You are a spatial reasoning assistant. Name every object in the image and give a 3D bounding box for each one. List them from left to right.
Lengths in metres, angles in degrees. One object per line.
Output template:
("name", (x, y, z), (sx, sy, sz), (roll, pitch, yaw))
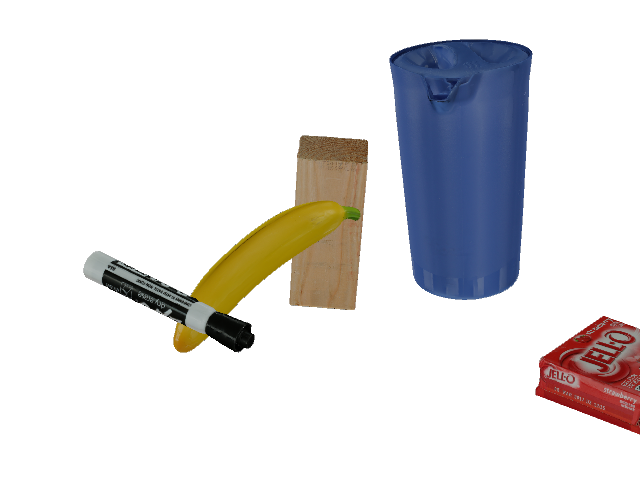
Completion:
("marker", (-0.092, 0.038, 0.652), (0.121, 0.020, 0.020), (23, 9, 21))
("banana", (-0.051, 0.023, 0.893), (0.198, 0.037, 0.069), (-36, -41, -2))
("wood block", (0.010, -0.024, 1.393), (0.090, 0.206, 0.091), (4, 25, 0))
("pitcher", (0.144, -0.074, 1.056), (0.149, 0.243, 0.145), (-15, 25, -22))
("gelatin box", (0.192, 0.084, 0.682), (0.073, 0.030, 0.089), (20, 27, 37))
